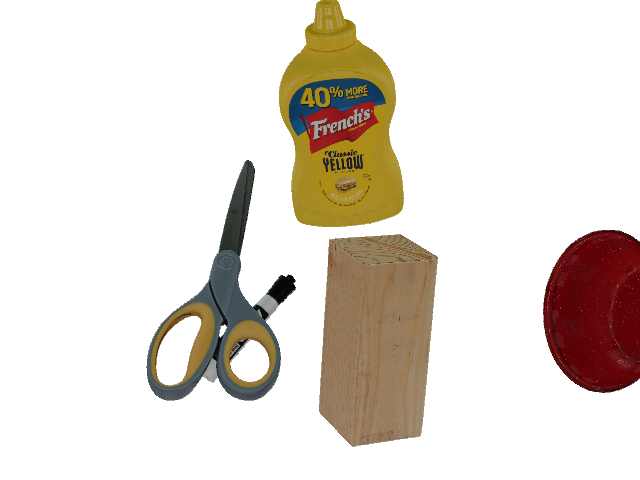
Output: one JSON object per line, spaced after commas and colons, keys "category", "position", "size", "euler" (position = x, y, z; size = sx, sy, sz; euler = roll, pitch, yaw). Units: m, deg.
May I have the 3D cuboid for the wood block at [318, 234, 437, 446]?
{"category": "wood block", "position": [0.061, 0.106, 1.159], "size": [0.090, 0.206, 0.091], "euler": [-4, 18, -23]}

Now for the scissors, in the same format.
{"category": "scissors", "position": [-0.050, 0.030, 0.738], "size": [0.096, 0.201, 0.016], "euler": [21, -34, 11]}

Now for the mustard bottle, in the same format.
{"category": "mustard bottle", "position": [0.016, -0.106, 0.885], "size": [0.096, 0.191, 0.058], "euler": [-4, 31, 5]}

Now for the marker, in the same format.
{"category": "marker", "position": [-0.064, 0.077, 0.962], "size": [0.020, 0.121, 0.020], "euler": [37, -19, 15]}

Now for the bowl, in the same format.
{"category": "bowl", "position": [0.295, 0.070, 1.031], "size": [0.161, 0.162, 0.055], "euler": [0, 0, -28]}
